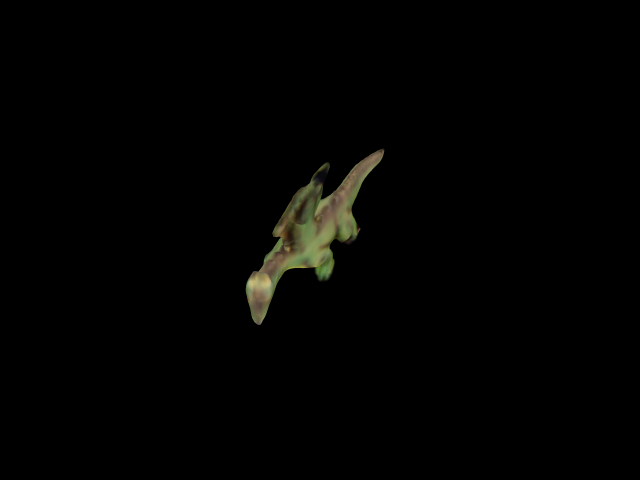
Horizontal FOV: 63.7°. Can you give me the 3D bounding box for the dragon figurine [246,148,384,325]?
[{"bbox_3d":[0.003,-0.043,0.850,0.122,0.415,0.239,30,-15,8],"label":"dragon figurine"}]
